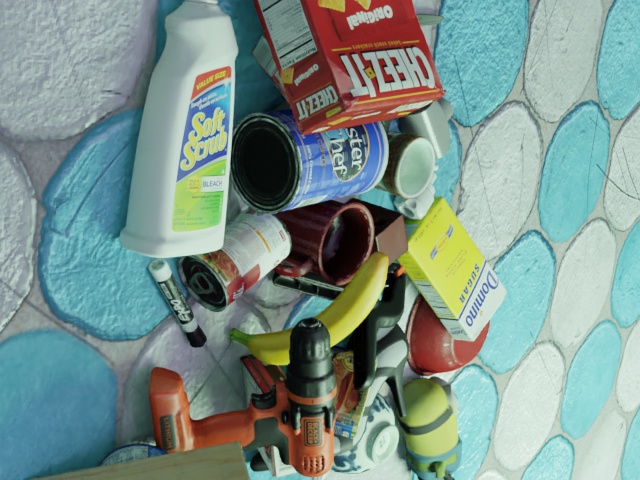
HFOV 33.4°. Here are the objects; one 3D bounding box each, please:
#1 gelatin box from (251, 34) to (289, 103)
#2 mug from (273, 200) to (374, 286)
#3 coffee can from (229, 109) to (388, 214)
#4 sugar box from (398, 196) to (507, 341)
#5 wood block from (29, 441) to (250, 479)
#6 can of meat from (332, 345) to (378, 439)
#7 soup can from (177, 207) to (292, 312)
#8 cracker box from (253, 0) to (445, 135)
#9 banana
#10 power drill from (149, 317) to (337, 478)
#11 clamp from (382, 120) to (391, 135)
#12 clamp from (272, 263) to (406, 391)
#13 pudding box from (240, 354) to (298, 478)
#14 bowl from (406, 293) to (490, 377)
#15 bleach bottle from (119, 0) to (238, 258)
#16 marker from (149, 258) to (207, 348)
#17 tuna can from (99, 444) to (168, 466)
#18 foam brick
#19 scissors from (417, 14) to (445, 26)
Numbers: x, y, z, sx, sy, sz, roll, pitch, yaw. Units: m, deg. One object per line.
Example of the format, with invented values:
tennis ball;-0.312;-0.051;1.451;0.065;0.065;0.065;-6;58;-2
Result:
gelatin box;-0.016;-0.170;1.082;0.073;0.089;0.030;-14;150;-47
mug;-0.008;0.001;1.166;0.117;0.082;0.093;-43;135;-31
coffee can;-0.011;-0.088;1.107;0.140;0.103;0.103;-16;116;-47
sugar box;0.167;0.038;1.379;0.176;0.048;0.093;51;63;-23
wood block;-0.166;0.266;0.998;0.206;0.090;0.091;-8;115;-10
can of meat;0.015;0.172;1.234;0.057;0.084;0.102;96;11;-59
soup can;-0.086;0.017;1.089;0.102;0.069;0.068;-40;133;-34
cracker box;0.021;-0.222;1.042;0.163;0.072;0.214;-17;86;-46
banana;0.000;0.085;1.139;0.198;0.037;0.069;-30;117;14
power drill;-0.076;0.164;1.079;0.057;0.187;0.184;-94;-177;-64
clamp;0.069;-0.153;1.228;0.120;0.039;0.171;5;110;-54
clamp;0.039;0.066;1.250;0.164;0.036;0.209;49;35;-1
pudding box;-0.054;0.192;1.180;0.039;0.090;0.113;-12;118;-18
bowl;0.187;0.120;1.474;0.161;0.055;0.162;-22;121;-43
bleach bottle;-0.126;-0.114;0.992;0.102;0.068;0.251;-8;109;-50
marker;-0.142;0.067;1.082;0.020;0.020;0.121;-47;136;-27
tuna can;-0.181;0.245;1.061;0.086;0.034;0.086;-3;118;-7
foam brick;0.055;-0.007;1.242;0.052;0.078;0.051;-38;133;-35
scissors;0.076;-0.233;1.224;0.201;0.016;0.096;7;101;-51
